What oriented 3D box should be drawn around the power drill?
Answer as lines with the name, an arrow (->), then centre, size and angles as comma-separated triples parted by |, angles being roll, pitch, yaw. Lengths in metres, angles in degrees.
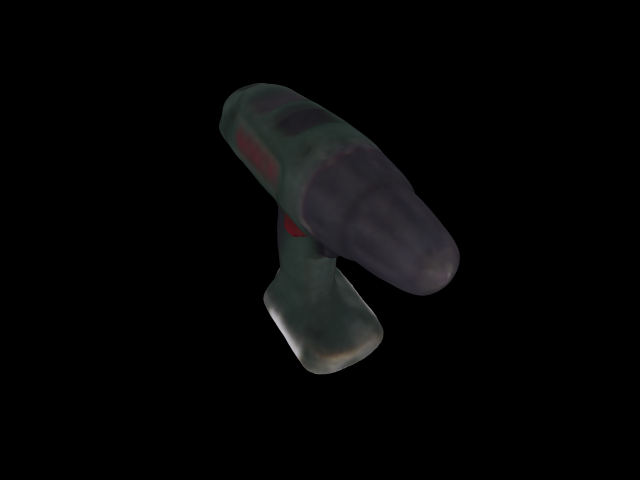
power drill -> 0.004, 0.001, 0.400 | 0.076, 0.208, 0.229 | -25, 54, -20
